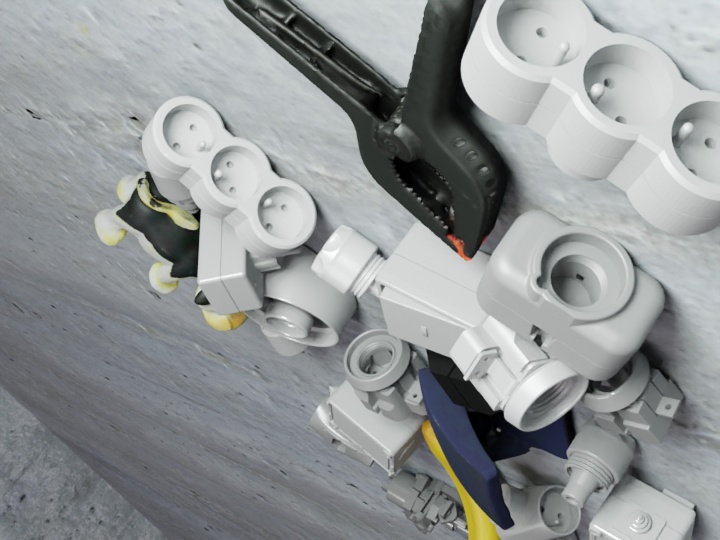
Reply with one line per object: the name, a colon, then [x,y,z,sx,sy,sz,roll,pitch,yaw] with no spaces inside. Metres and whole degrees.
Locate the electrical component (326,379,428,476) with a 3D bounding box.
electrical component: [0.014,0.131,0.997,0.096,0.061,0.061,38,159,19]

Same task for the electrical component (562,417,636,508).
electrical component: [0.168,0.142,0.777,0.043,0.062,0.043,31,158,15]

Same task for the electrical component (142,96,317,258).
electrical component: [-0.100,-0.063,0.790,0.138,0.052,0.074,41,158,-11]

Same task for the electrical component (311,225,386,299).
electrical component: [0.000,0.000,0.776,0.062,0.043,0.043,35,158,1]

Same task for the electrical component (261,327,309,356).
electrical component: [-0.072,0.044,0.971,0.040,0.040,0.078,18,151,38]

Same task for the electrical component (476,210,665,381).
electrical component: [0.119,0.013,0.610,0.095,0.053,0.059,33,157,10]

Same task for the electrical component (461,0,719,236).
electrical component: [0.107,-0.064,0.481,0.138,0.052,0.073,35,158,6]

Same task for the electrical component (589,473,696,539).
electrical component: [0.216,0.199,0.820,0.062,0.061,0.096,28,155,28]

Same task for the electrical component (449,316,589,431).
electrical component: [0.102,0.060,0.656,0.057,0.078,0.058,54,132,32]

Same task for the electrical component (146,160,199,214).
electrical component: [-0.141,-0.071,0.849,0.040,0.040,0.078,28,156,21]

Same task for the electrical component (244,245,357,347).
electrical component: [-0.051,0.020,0.895,0.099,0.064,0.099,19,157,8]

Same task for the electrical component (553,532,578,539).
electrical component: [0.163,0.276,1.029,0.066,0.076,0.047,20,152,35]

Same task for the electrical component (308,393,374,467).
electrical component: [-0.011,0.170,1.124,0.077,0.043,0.079,33,158,9]

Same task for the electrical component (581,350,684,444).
electrical component: [0.167,0.076,0.677,0.066,0.048,0.055,9,153,49]

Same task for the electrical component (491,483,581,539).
electrical component: [0.141,0.213,0.951,0.079,0.043,0.077,22,152,-15]

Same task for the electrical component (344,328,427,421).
electrical component: [0.021,0.085,0.892,0.078,0.058,0.057,19,154,38]

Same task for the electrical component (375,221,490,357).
electrical component: [0.063,0.023,0.704,0.096,0.061,0.061,27,155,24]

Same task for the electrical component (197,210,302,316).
electrical component: [-0.082,-0.016,0.838,0.076,0.083,0.047,-11,142,9]
